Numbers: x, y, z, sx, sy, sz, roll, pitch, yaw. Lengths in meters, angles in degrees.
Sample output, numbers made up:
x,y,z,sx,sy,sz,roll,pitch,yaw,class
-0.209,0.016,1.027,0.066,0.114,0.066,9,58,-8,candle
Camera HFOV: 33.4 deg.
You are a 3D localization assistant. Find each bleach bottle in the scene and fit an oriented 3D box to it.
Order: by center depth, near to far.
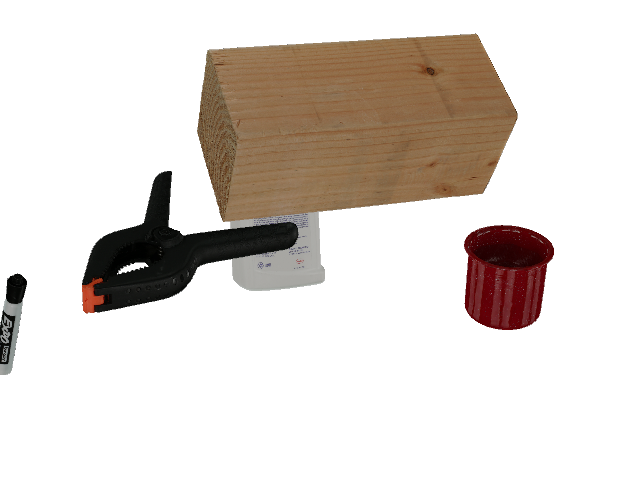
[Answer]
x,y,z,sx,sy,sz,roll,pitch,yaw,class
-0.046,-0.076,1.130,0.102,0.251,0.068,-6,16,-23,bleach bottle

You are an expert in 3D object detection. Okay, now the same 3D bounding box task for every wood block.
x,y,z,sx,sy,sz,roll,pitch,yaw,class
0.023,-0.084,0.776,0.205,0.091,0.090,-7,-35,-17,wood block

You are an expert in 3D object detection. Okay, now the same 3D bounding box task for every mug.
x,y,z,sx,sy,sz,roll,pitch,yaw,class
0.194,0.035,1.140,0.093,0.081,0.117,-5,30,-9,mug

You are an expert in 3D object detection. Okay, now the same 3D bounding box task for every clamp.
x,y,z,sx,sy,sz,roll,pitch,yaw,class
-0.145,0.002,0.966,0.165,0.036,0.209,27,39,31,clamp

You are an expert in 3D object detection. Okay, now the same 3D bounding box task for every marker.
x,y,z,sx,sy,sz,roll,pitch,yaw,class
-0.303,0.082,1.042,0.020,0.121,0.020,14,33,-9,marker
